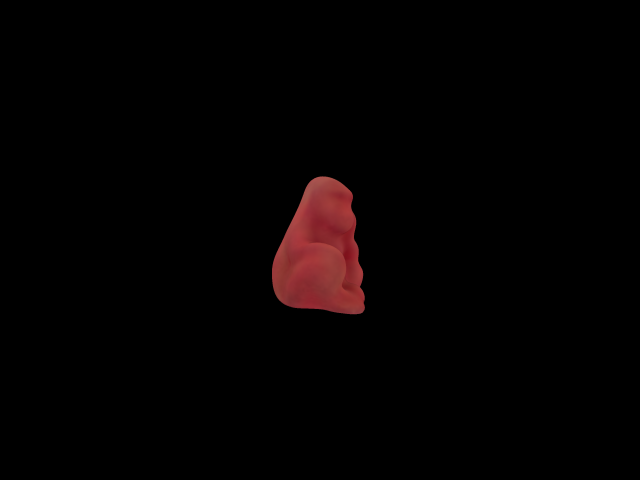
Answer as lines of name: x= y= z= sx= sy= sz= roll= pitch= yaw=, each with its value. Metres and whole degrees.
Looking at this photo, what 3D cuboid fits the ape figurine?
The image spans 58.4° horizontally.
ape figurine: x=0.004 y=0.001 z=0.400 sx=0.075 sy=0.092 sz=0.078 roll=1 pitch=2 yaw=35
